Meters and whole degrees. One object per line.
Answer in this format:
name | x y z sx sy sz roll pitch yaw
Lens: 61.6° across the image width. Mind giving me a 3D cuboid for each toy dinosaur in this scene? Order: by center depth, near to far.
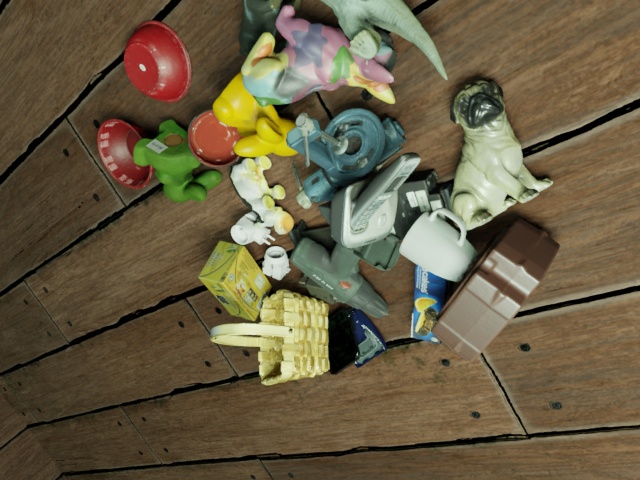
toy dinosaur | 0.028 -0.383 0.767 0.404 0.192 0.131 38 135 -14

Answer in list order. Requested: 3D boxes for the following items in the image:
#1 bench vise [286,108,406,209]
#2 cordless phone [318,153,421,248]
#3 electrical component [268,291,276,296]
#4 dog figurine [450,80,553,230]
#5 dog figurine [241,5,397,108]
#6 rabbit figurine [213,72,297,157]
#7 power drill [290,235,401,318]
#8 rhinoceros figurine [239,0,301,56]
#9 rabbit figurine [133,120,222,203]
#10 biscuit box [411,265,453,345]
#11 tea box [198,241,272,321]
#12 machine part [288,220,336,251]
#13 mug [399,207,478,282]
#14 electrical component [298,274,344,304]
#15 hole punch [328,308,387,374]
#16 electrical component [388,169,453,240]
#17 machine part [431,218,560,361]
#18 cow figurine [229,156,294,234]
bench vise | 0.017 -0.138 0.871 0.224 0.240 0.129 -23 69 26
cordless phone | 0.099 -0.075 0.823 0.184 0.146 0.089 -46 70 37
electrical component | -0.103 0.148 1.228 0.094 0.021 0.063 17 124 24
dog figurine | 0.235 -0.125 0.824 0.172 0.121 0.190 -34 84 30
dog figurine | 0.012 -0.260 0.838 0.219 0.191 0.108 31 172 16
rabbit figurine | -0.096 -0.213 0.951 0.173 0.162 0.122 39 119 -17
power drill | 0.068 0.051 0.991 0.232 0.086 0.207 32 153 -5
rhinoceros figurine | -0.094 -0.394 0.885 0.112 0.073 0.190 30 131 27
rabbit figurine | -0.289 -0.145 1.138 0.159 0.121 0.170 22 144 11
biscuit box | 0.207 0.090 0.978 0.059 0.063 0.202 12 122 25
tea box | -0.177 0.090 1.150 0.068 0.098 0.169 10 148 27
machine part | -0.002 -0.003 1.070 0.139 0.039 0.084 -9 106 36
mug | 0.196 0.006 0.843 0.107 0.081 0.109 37 128 16
electrical component | 0.009 0.093 1.117 0.102 0.045 0.078 7 148 32
hole punch | 0.067 0.209 1.128 0.142 0.092 0.116 -47 51 45
electrical component | 0.167 -0.055 0.922 0.134 0.058 0.114 -5 116 33
machine part | 0.269 0.076 0.840 0.087 0.201 0.200 37 130 14
cow figurine | -0.122 -0.081 1.078 0.098 0.068 0.167 -15 104 42
